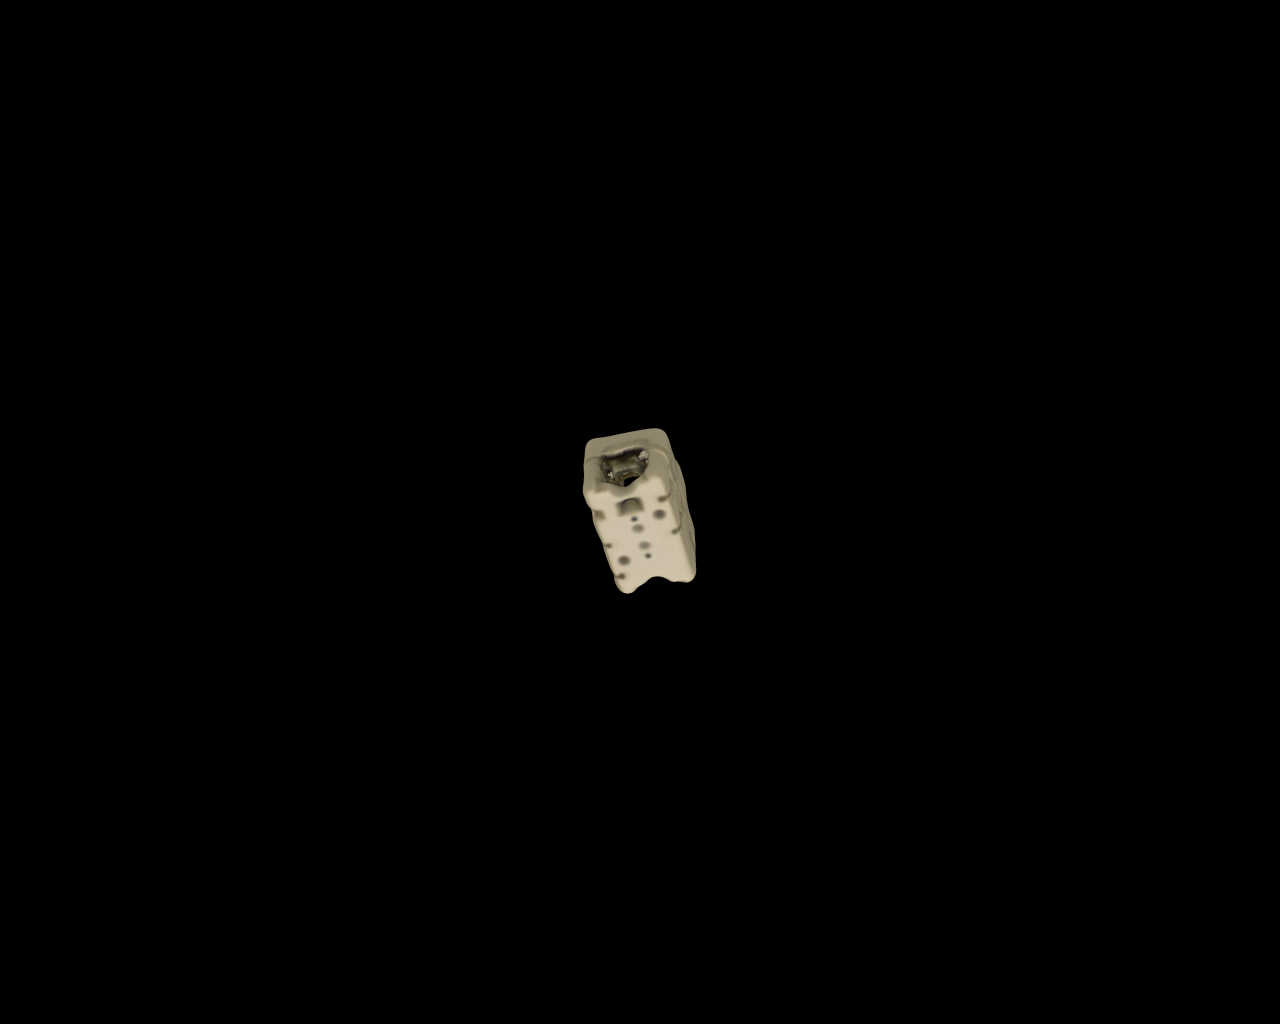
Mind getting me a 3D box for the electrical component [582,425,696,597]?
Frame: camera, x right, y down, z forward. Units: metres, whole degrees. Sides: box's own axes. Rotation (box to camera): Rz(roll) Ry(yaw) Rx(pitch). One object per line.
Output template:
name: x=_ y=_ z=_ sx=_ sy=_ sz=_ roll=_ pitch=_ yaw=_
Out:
electrical component: x=0.001 y=-0.003 z=0.650 sx=0.050 sy=0.089 sz=0.056 roll=-11 pitch=39 yaw=9
